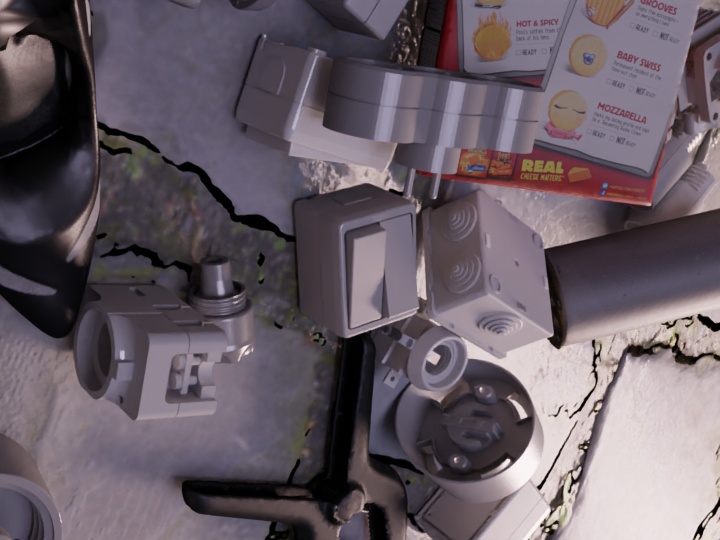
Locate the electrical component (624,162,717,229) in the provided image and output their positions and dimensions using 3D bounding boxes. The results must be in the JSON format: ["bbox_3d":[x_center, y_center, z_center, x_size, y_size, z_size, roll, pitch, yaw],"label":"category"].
[{"bbox_3d":[0.260,-0.056,0.887,0.081,0.043,0.043,-50,130,-10],"label":"electrical component"}]

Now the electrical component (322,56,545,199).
[{"bbox_3d":[0.041,-0.077,0.616,0.138,0.052,0.073,0,108,-33],"label":"electrical component"}]

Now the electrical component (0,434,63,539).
[{"bbox_3d":[-0.218,0.149,0.592,0.108,0.060,0.108,-15,116,-32],"label":"electrical component"}]

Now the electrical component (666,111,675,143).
[{"bbox_3d":[0.194,-0.105,0.805,0.057,0.058,0.078,-40,154,-12],"label":"electrical component"}]

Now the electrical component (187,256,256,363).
[{"bbox_3d":[-0.086,0.023,0.654,0.043,0.043,0.062,-15,115,-32],"label":"electrical component"}]

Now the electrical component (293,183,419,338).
[{"bbox_3d":[0.000,0.000,0.699,0.062,0.061,0.096,-17,118,-31],"label":"electrical component"}]

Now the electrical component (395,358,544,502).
[{"bbox_3d":[0.083,0.118,0.790,0.099,0.099,0.064,-48,136,-12],"label":"electrical component"}]

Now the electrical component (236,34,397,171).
[{"bbox_3d":[-0.017,-0.094,0.647,0.096,0.062,0.061,13,100,-40],"label":"electrical component"}]

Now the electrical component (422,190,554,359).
[{"bbox_3d":[0.090,0.003,0.748,0.100,0.048,0.099,31,47,-41],"label":"electrical component"}]

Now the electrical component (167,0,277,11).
[{"bbox_3d":[-0.070,-0.174,0.578,0.057,0.058,0.078,16,98,-38],"label":"electrical component"}]

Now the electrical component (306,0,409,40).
[{"bbox_3d":[-0.001,-0.192,0.629,0.076,0.047,0.083,34,86,-41],"label":"electrical component"}]

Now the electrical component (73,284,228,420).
[{"bbox_3d":[-0.123,0.044,0.603,0.056,0.089,0.050,1,107,-38],"label":"electrical component"}]

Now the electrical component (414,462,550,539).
[{"bbox_3d":[0.104,0.190,0.855,0.096,0.062,0.061,-47,129,-13],"label":"electrical component"}]

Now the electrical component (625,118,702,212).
[{"bbox_3d":[0.240,-0.090,0.858,0.081,0.043,0.043,-47,129,-13],"label":"electrical component"}]

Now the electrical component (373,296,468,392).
[{"bbox_3d":[0.043,0.056,0.758,0.048,0.055,0.066,34,86,-41],"label":"electrical component"}]
